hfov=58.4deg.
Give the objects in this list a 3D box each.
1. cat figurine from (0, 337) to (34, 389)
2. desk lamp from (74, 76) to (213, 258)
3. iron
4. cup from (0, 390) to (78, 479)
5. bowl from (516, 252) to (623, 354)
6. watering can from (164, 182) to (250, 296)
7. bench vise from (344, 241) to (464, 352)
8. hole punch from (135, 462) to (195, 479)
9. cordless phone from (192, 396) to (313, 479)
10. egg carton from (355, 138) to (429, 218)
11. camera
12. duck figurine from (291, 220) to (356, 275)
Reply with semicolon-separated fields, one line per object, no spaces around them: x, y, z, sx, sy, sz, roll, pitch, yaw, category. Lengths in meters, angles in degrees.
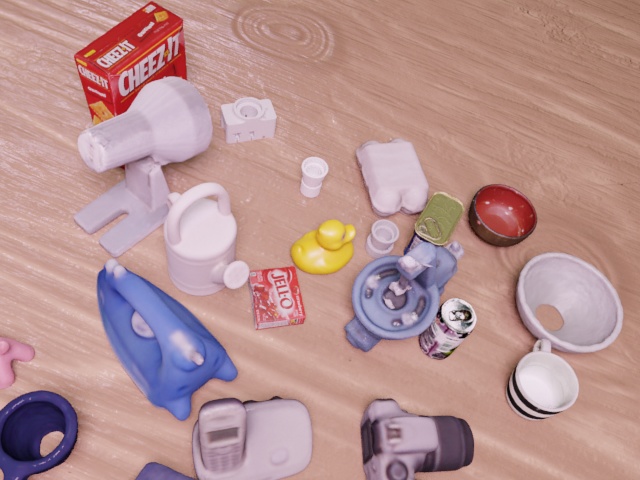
-0.437;0.120;0.708;0.127;0.118;0.067;19;57;2;cat figurine
-0.259;-0.111;0.829;0.117;0.213;0.203;37;59;13;desk lamp
-0.224;0.100;0.746;0.258;0.141;0.119;43;61;16;iron
-0.326;0.245;0.664;0.091;0.095;0.118;12;57;-3;cup
0.375;0.108;0.894;0.167;0.075;0.167;5;57;-7;bowl
-0.159;-0.005;0.793;0.172;0.194;0.101;30;58;9;watering can
0.126;0.044;0.800;0.121;0.220;0.208;31;58;9;bench vise
-0.186;0.317;0.647;0.101;0.091;0.109;24;57;5;hole punch
-0.076;0.225;0.670;0.148;0.185;0.094;-9;60;-16;cordless phone
0.124;-0.108;0.986;0.107;0.069;0.150;-7;60;-15;egg carton
0.128;0.274;0.727;0.137;0.101;0.143;1;58;-10;camera
0.008;0.003;0.884;0.105;0.086;0.077;-12;61;-18;duck figurine
